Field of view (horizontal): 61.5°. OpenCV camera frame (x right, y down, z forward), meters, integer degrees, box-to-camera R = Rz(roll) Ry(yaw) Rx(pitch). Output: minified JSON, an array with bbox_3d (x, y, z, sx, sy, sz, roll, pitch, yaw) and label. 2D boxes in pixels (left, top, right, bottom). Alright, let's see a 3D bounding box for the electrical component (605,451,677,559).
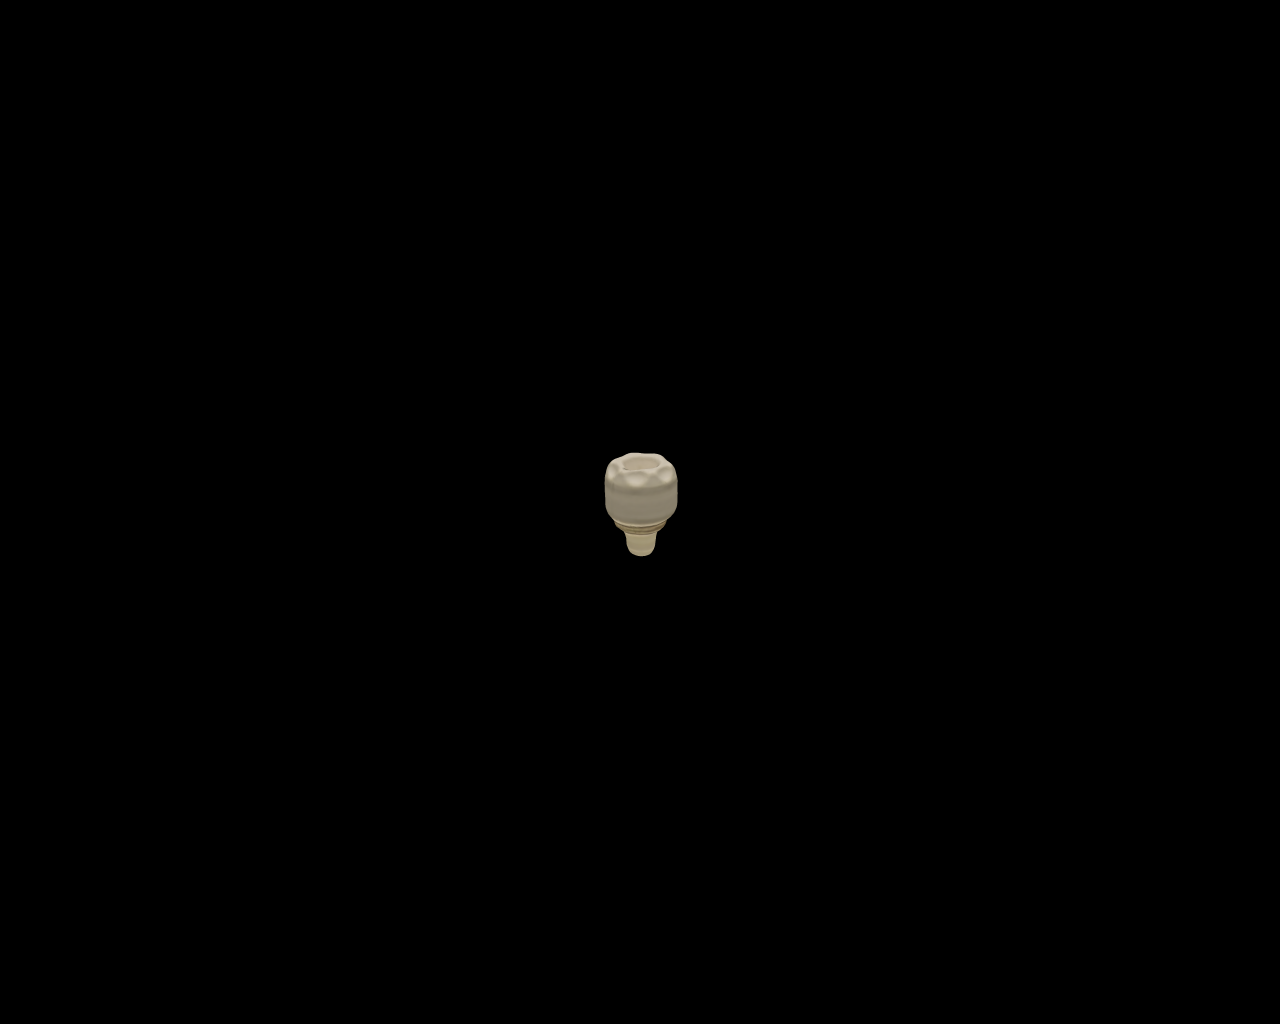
[{"bbox_3d":[0.001,-0.003,0.650,0.043,0.062,0.043,0,24,0],"label":"electrical component"}]
